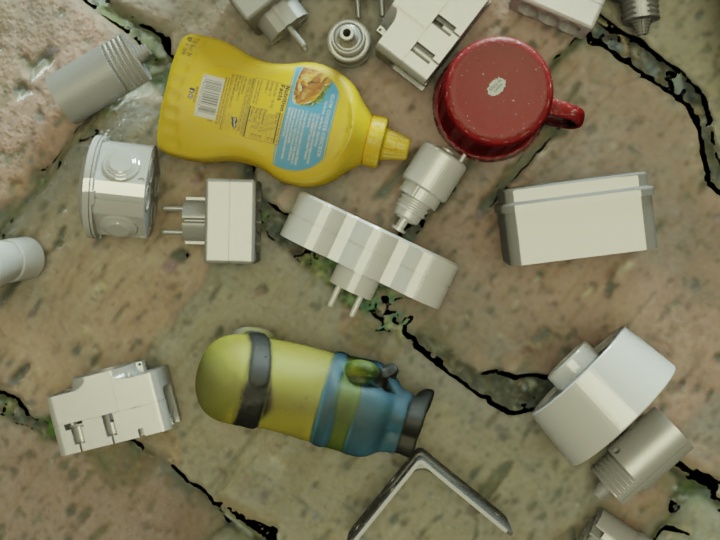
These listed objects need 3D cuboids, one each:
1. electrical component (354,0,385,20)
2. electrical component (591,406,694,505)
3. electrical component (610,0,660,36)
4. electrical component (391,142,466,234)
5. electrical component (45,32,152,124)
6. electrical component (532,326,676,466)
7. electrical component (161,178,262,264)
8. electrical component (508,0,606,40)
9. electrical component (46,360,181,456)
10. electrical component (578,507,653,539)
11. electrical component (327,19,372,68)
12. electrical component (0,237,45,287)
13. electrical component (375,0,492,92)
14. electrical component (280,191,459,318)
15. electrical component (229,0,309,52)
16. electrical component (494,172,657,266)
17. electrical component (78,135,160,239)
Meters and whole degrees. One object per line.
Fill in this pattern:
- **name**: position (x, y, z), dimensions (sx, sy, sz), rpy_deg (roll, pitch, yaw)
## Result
- **electrical component**: position (0.006, -0.234, 0.839), dimensions (0.083, 0.047, 0.075), rpy_deg (-4, 91, 2)
- **electrical component**: position (0.216, 0.150, 0.843), dimensions (0.081, 0.043, 0.043), rpy_deg (-42, 90, 3)
- **electrical component**: position (0.215, -0.222, 0.833), dimensions (0.043, 0.043, 0.081), rpy_deg (-6, 91, 3)
- **electrical component**: position (0.050, -0.064, 0.846), dimensions (0.040, 0.040, 0.078), rpy_deg (32, 93, 1)
- **electrical component**: position (-0.202, -0.154, 0.852), dimensions (0.081, 0.043, 0.043), rpy_deg (-30, 90, 3)
- **electrical component**: position (0.177, 0.089, 0.814), dimensions (0.108, 0.108, 0.060), rpy_deg (-45, 83, 3)
- **electrical component**: position (-0.119, -0.039, 0.850), dimensions (0.077, 0.047, 0.065), rpy_deg (1, 92, 1)
- **electrical component**: position (0.162, -0.230, 0.833), dimensions (0.066, 0.047, 0.076), rpy_deg (24, 92, 1)
- **electrical component**: position (-0.196, 0.106, 0.856), dimensions (0.089, 0.050, 0.055), rpy_deg (-14, 91, 3)
- **electrical component**: position (0.201, 0.215, 0.849), dimensions (0.046, 0.040, 0.040), rpy_deg (36, 93, 6)
- **electrical component**: position (-0.009, -0.178, 0.834), dimensions (0.035, 0.061, 0.035), rpy_deg (0, 91, 2)
- **electrical component**: position (-0.281, -0.007, 0.848), dimensions (0.044, 0.065, 0.044), rpy_deg (3, 98, 20)
- **electrical component**: position (0.054, -0.194, 0.837), dimensions (0.056, 0.050, 0.089), rpy_deg (38, 93, 0)
- **electrical component**: position (0.000, 0.000, 0.844), dimensions (0.138, 0.052, 0.073), rpy_deg (25, 93, 1)
- **electrical component**: position (-0.065, -0.201, 0.834), dimensions (0.047, 0.066, 0.076), rpy_deg (-38, 90, 3)
- **electrical component**: position (0.163, -0.040, 0.823), dimensions (0.113, 0.078, 0.057), rpy_deg (-7, 94, 3)
- **electrical component**: position (-0.187, -0.063, 0.837), dimensions (0.051, 0.080, 0.080), rpy_deg (6, 92, -3)
